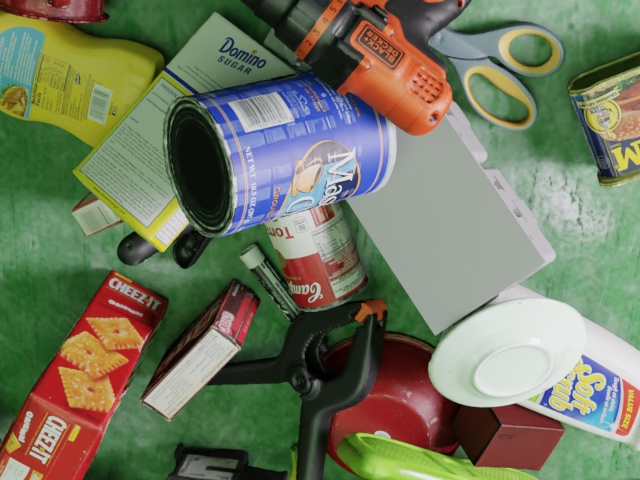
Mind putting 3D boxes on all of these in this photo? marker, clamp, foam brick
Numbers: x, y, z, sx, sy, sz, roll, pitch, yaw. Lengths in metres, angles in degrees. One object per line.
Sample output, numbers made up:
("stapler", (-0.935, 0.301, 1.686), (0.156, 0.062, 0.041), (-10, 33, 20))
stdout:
("marker", (-0.031, 0.056, 0.973), (0.020, 0.020, 0.121), (-31, 105, 21))
("clamp", (-0.094, -0.032, 0.899), (0.039, 0.120, 0.172), (47, 110, 9))
("foam brick", (0.167, 0.168, 0.952), (0.078, 0.051, 0.053), (11, 120, -30))
("clamp", (-0.017, 0.120, 0.956), (0.165, 0.036, 0.210), (43, 118, 21))

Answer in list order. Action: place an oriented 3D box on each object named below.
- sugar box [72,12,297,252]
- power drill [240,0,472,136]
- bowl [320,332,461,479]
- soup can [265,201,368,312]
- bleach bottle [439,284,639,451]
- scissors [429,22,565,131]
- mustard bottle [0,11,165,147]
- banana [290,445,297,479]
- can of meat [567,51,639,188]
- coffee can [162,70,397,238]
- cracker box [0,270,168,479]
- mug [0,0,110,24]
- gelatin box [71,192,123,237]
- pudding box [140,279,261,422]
("sugar box", (-0.104, -0.087, 0.853), (0.093, 0.048, 0.176), (40, 82, 17))
("power drill", (0.045, -0.190, 0.768), (0.184, 0.187, 0.057), (38, 156, -8))
("bowl", (0.059, 0.168, 0.987), (0.162, 0.055, 0.162), (4, 114, 8))
("soup can", (-0.006, 0.001, 0.917), (0.069, 0.068, 0.102), (-15, 111, 16))
("bleach bottle", (0.234, 0.114, 0.928), (0.251, 0.068, 0.103), (23, 115, -3))
("scissors", (0.111, -0.172, 0.849), (0.201, 0.016, 0.096), (44, 112, -11))
("mustard bottle", (-0.233, -0.144, 0.901), (0.191, 0.058, 0.096), (21, 120, 0))
("banana", (0.046, 0.274, 1.045), (0.198, 0.037, 0.070), (26, 117, -2))
("can of meat", (0.253, -0.100, 0.833), (0.102, 0.057, 0.084), (-20, 106, 17))
("coffee can", (-0.030, -0.068, 0.781), (0.140, 0.103, 0.103), (-17, 117, -30))
("cracker box", (-0.217, 0.148, 0.941), (0.072, 0.213, 0.164), (29, 115, -5))
("mug", (-0.207, -0.217, 0.836), (0.093, 0.117, 0.081), (3, 111, -18))
("gelatin box", (-0.162, -0.043, 0.924), (0.089, 0.073, 0.030), (-23, 108, 18))
("pudding box", (-0.107, 0.099, 0.967), (0.039, 0.090, 0.114), (38, 115, -8))
